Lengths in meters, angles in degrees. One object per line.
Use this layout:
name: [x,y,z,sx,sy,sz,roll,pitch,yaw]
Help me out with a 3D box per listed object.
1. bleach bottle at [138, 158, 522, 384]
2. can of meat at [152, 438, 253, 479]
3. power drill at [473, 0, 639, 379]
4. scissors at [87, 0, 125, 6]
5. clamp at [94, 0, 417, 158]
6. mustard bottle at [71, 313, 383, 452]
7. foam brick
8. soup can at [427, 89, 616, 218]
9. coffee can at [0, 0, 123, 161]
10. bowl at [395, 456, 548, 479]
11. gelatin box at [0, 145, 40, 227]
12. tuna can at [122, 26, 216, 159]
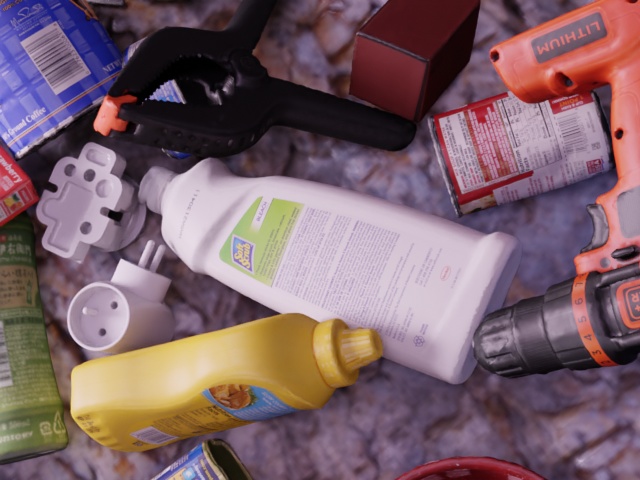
bleach bottle: [-0.005,0.001,0.695,0.251,0.068,0.102,23,89,19]
can of meat: [-0.076,0.191,0.688,0.084,0.057,0.102,-37,75,5]
power drill: [0.150,-0.026,0.577,0.185,0.057,0.187,-20,76,34]
scissors: [-0.237,-0.221,0.812,0.202,0.016,0.096,1,82,15]
clamp: [-0.054,-0.110,0.678,0.165,0.209,0.036,59,141,21]
mustard bottle: [-0.052,0.085,0.661,0.192,0.096,0.058,-16,61,22]
foam brick: [0.061,-0.124,0.683,0.051,0.053,0.078,26,50,18]
soup can: [0.125,-0.061,0.667,0.102,0.068,0.068,-17,78,11]
coffee can: [-0.203,-0.139,0.720,0.103,0.103,0.140,-32,101,8]
bowl: [0.096,0.210,0.640,0.162,0.055,0.162,-2,81,14]
gelatin box: [-0.243,-0.041,0.713,0.073,0.030,0.089,-37,64,-17]
tuna can: [-0.098,-0.098,0.721,0.034,0.086,0.086,-23,77,12]
